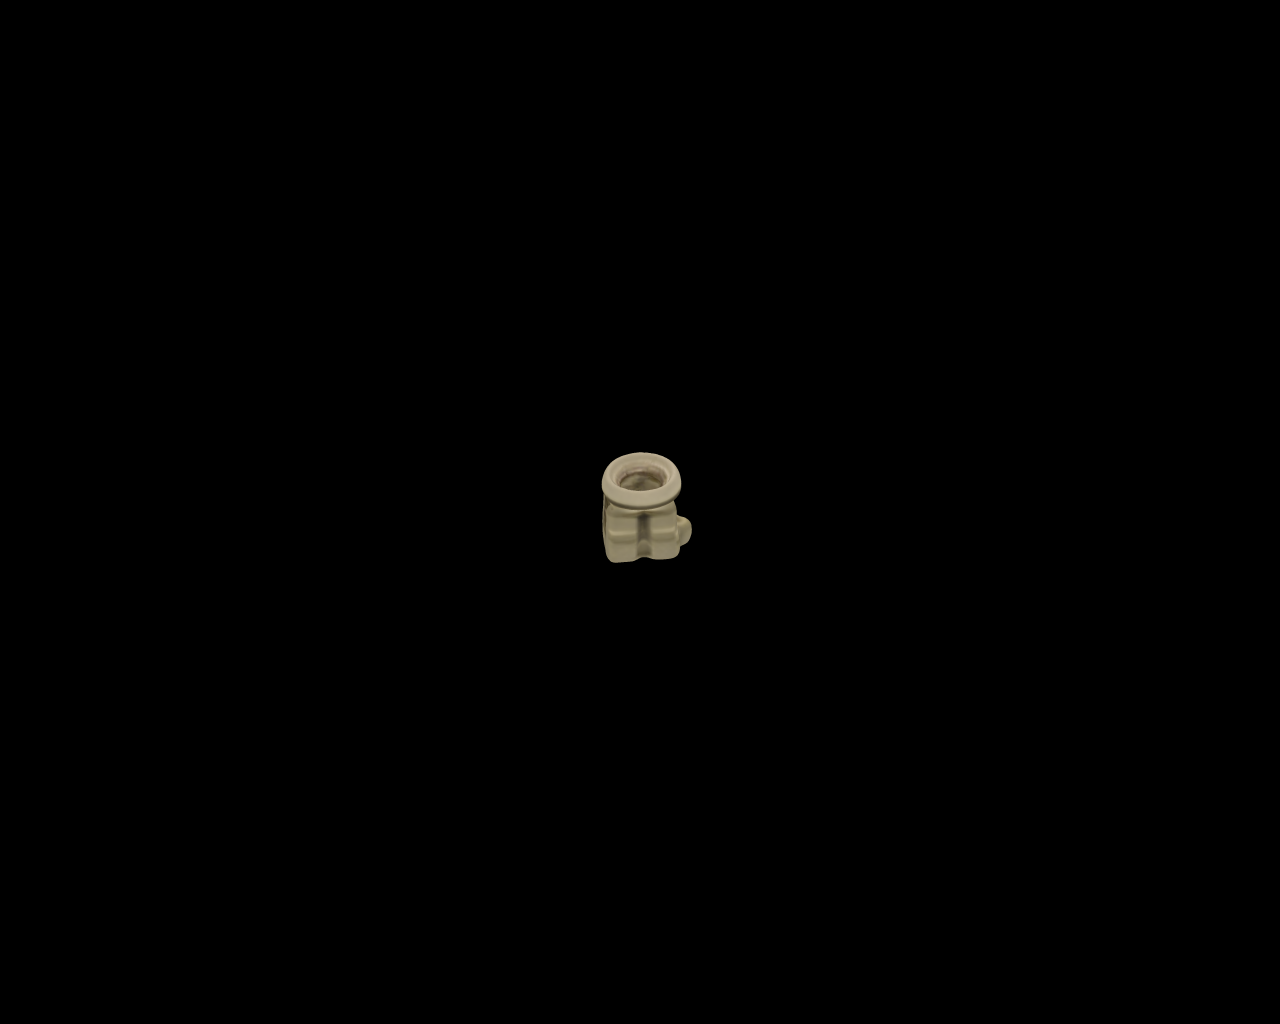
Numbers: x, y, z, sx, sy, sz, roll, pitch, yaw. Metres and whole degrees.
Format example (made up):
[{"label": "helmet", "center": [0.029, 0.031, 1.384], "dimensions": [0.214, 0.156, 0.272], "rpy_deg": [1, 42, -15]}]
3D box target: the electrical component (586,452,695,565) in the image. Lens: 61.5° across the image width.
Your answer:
[{"label": "electrical component", "center": [0.001, -0.003, 0.650], "dimensions": [0.066, 0.055, 0.048], "rpy_deg": [-5, 36, -7]}]
